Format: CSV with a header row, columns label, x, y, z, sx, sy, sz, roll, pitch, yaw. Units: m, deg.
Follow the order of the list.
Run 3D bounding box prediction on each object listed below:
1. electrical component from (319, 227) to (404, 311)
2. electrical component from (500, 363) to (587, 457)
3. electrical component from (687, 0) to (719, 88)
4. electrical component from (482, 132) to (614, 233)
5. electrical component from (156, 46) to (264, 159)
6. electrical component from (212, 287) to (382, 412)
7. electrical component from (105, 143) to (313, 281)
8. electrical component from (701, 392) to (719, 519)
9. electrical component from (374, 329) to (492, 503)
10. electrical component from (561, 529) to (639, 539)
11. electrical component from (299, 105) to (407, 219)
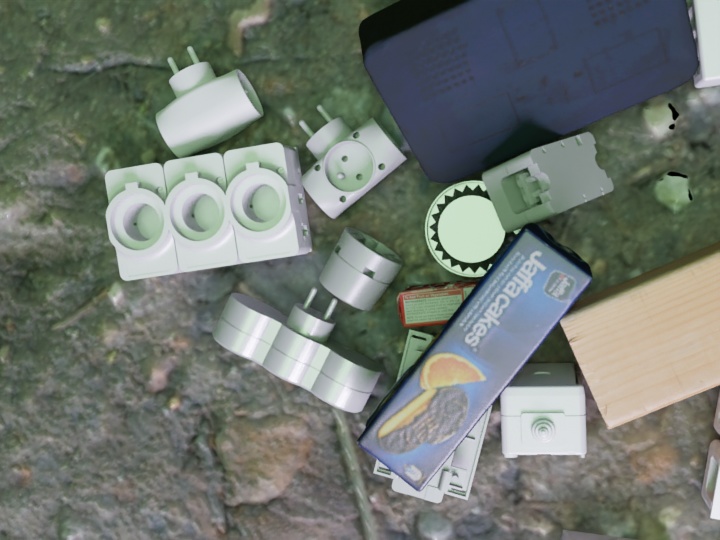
label,x,y,z,sx,sy,sz,roll,pitch,yaw
electrical component,0.000,0.000,0.861,0.055,0.055,0.047,33,101,6
electrical component,0.140,0.106,0.821,0.062,0.096,0.061,-2,92,10
electrical component,0.288,-0.185,0.807,0.076,0.047,0.083,-7,92,10
electrical component,0.139,-0.065,0.813,0.056,0.089,0.050,-23,88,44
electrical component,-0.131,-0.143,0.880,0.077,0.044,0.079,-27,88,10
electrical component,-0.044,0.051,0.871,0.138,0.052,0.073,27,97,7
electrical component,-0.123,-0.046,0.875,0.150,0.062,0.089,-8,91,10
electrical component,0.362,0.144,0.805,0.186,0.060,0.105,9,94,9
electrical component,0.061,0.116,0.852,0.079,0.063,0.121,15,95,8
electrical component,0.196,0.290,0.839,0.089,0.062,0.150,6,94,9
electrical component,-0.017,-0.096,0.863,0.077,0.044,0.079,-39,87,9
